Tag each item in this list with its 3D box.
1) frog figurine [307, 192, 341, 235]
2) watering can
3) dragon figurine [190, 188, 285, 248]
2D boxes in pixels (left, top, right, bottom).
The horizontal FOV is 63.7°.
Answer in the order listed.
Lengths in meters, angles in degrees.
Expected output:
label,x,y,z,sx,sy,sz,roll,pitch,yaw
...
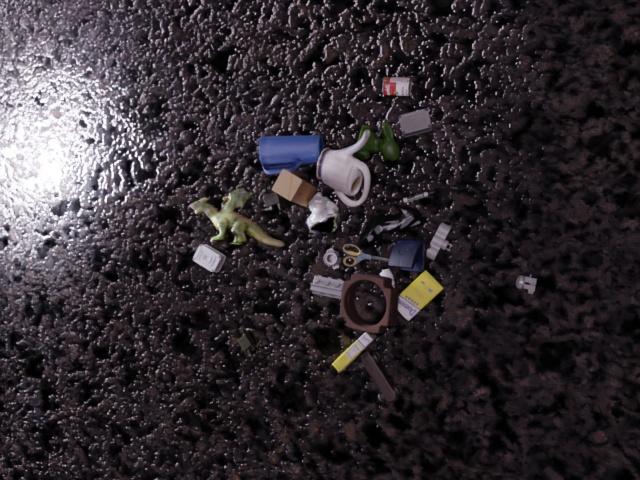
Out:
label,x,y,z,sx,sy,sz,roll,pitch,yaw
frog figurine,0.006,-0.100,1.991,0.136,0.121,0.163,-43,40,17
watering can,0.094,-0.280,1.904,0.226,0.106,0.339,27,135,27
dragon figurine,-0.327,-0.096,2.076,0.410,0.121,0.245,5,77,7
